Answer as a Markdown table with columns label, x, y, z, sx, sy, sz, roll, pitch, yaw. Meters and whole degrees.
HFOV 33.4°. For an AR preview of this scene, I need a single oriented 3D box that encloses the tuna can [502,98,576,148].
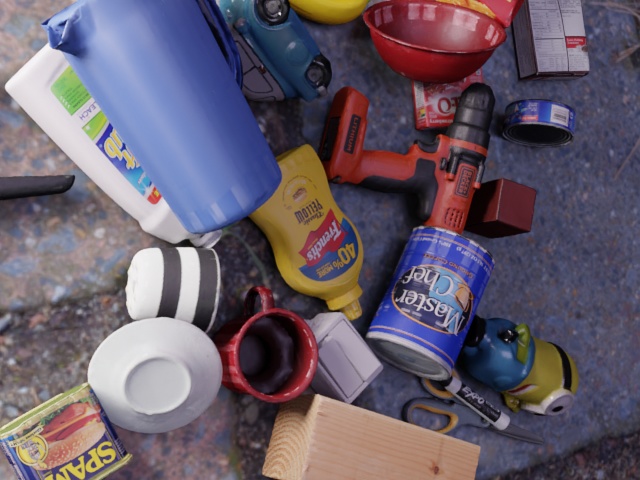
| label | x | y | z | sx | sy | sz | roll | pitch | yaw |
| --- | --- | --- | --- | --- | --- | --- | --- | --- | --- |
| tuna can | 0.264 | -0.140 | 1.284 | 0.086 | 0.086 | 0.034 | 14 | 76 | -26 |

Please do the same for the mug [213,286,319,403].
| label | x | y | z | sx | sy | sz | roll | pitch | yaw |
| --- | --- | --- | --- | --- | --- | --- | --- | --- | --- |
| mug | -0.062 | 0.105 | 1.086 | 0.093 | 0.082 | 0.117 | -4 | 87 | -28 |

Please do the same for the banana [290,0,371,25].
| label | x | y | z | sx | sy | sz | roll | pitch | yaw |
| --- | --- | --- | --- | --- | --- | --- | --- | --- | --- |
| banana | -0.027 | -0.285 | 1.172 | 0.197 | 0.037 | 0.069 | 21 | 66 | -25 |

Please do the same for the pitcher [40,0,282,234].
| label | x | y | z | sx | sy | sz | roll | pitch | yaw |
| --- | --- | --- | --- | --- | --- | --- | --- | --- | --- |
| pitcher | -0.130 | -0.137 | 0.987 | 0.149 | 0.145 | 0.243 | -30 | 109 | -1 |

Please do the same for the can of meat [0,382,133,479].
| label | x | y | z | sx | sy | sz | roll | pitch | yaw |
| --- | --- | --- | --- | --- | --- | --- | --- | --- | --- |
| can of meat | -0.240 | 0.193 | 0.997 | 0.102 | 0.058 | 0.084 | -29 | 96 | -28 |

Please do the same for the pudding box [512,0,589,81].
| label | x | y | z | sx | sy | sz | roll | pitch | yaw |
| --- | --- | --- | --- | --- | --- | --- | --- | --- | --- |
| pudding box | 0.287 | -0.258 | 1.336 | 0.089 | 0.039 | 0.113 | -6 | 86 | -27 |

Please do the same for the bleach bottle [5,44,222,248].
| label | x | y | z | sx | sy | sz | roll | pitch | yaw |
| --- | --- | --- | --- | --- | --- | --- | --- | --- | --- |
| bleach bottle | -0.185 | -0.091 | 1.052 | 0.250 | 0.068 | 0.102 | 47 | 63 | -19 |

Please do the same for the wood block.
| label | x | y | z | sx | sy | sz | roll | pitch | yaw |
| --- | --- | --- | --- | --- | --- | --- | --- | --- | --- |
| wood block | 0.056 | 0.234 | 1.132 | 0.205 | 0.090 | 0.091 | 22 | 74 | -25 |

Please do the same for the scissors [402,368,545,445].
| label | x | y | z | sx | sy | sz | roll | pitch | yaw |
| --- | --- | --- | --- | --- | --- | --- | --- | --- | --- |
| scissors | 0.184 | 0.190 | 1.247 | 0.201 | 0.016 | 0.096 | 6 | 82 | -28 |

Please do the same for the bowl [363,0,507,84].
| label | x | y | z | sx | sy | sz | roll | pitch | yaw |
| --- | --- | --- | --- | --- | --- | --- | --- | --- | --- |
| bowl | 0.125 | -0.219 | 1.203 | 0.161 | 0.162 | 0.055 | -12 | 126 | -29 |

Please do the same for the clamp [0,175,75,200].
| label | x | y | z | sx | sy | sz | roll | pitch | yaw |
| --- | --- | --- | --- | --- | --- | --- | --- | --- | --- |
| clamp | -0.339 | -0.050 | 0.978 | 0.164 | 0.036 | 0.209 | 45 | 69 | -18 |

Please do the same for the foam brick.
| label | x | y | z | sx | sy | sz | roll | pitch | yaw |
| --- | --- | --- | --- | --- | --- | --- | --- | --- | --- |
| foam brick | 0.207 | -0.036 | 1.248 | 0.051 | 0.078 | 0.053 | 17 | 77 | -24 |

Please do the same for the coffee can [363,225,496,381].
| label | x | y | z | sx | sy | sz | roll | pitch | yaw |
| --- | --- | --- | --- | --- | --- | --- | --- | --- | --- |
| coffee can | 0.121 | 0.070 | 1.176 | 0.102 | 0.103 | 0.140 | 33 | 70 | -22 |

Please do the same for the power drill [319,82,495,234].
| label | x | y | z | sx | sy | sz | roll | pitch | yaw |
| --- | --- | --- | --- | --- | --- | --- | --- | --- | --- |
| power drill | 0.100 | -0.108 | 1.188 | 0.187 | 0.057 | 0.184 | 16 | 85 | -18 |

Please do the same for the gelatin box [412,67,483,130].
| label | x | y | z | sx | sy | sz | roll | pitch | yaw |
| --- | --- | --- | --- | --- | --- | --- | --- | --- | --- |
| gelatin box | 0.153 | -0.167 | 1.259 | 0.089 | 0.030 | 0.073 | -3 | 87 | -28 |

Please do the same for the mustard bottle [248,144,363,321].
| label | x | y | z | sx | sy | sz | roll | pitch | yaw |
| --- | --- | --- | --- | --- | --- | --- | --- | --- | --- |
| mustard bottle | -0.007 | 0.001 | 1.140 | 0.096 | 0.058 | 0.191 | -34 | 101 | -28 |

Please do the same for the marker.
| label | x | y | z | sx | sy | sz | roll | pitch | yaw |
| --- | --- | --- | --- | --- | --- | --- | --- | --- | --- |
| marker | 0.169 | 0.179 | 1.219 | 0.121 | 0.020 | 0.020 | 38 | 69 | -19 |

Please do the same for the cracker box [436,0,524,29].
| label | x | y | z | sx | sy | sz | roll | pitch | yaw |
| --- | --- | --- | --- | --- | --- | --- | --- | --- | --- |
| cracker box | 0.170 | -0.371 | 1.265 | 0.213 | 0.072 | 0.164 | 40 | 68 | -18 |
